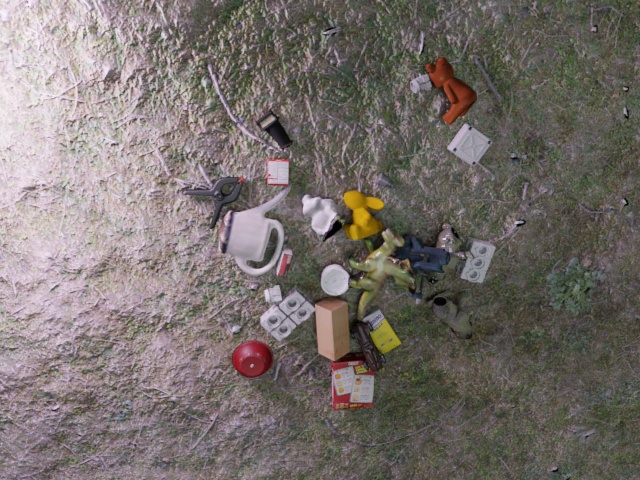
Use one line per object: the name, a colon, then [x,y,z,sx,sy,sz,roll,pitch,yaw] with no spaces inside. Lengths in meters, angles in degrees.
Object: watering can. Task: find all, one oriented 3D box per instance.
watering can: [-0.229,-0.051,1.801,0.224,0.104,0.347,13,91,-9]

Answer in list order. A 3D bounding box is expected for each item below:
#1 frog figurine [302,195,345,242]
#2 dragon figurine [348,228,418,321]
frog figurine: [0.006,-0.092,1.818,0.124,0.161,0.134,-25,148,-37]
dragon figurine: [0.229,0.138,1.828,0.124,0.244,0.403,-27,122,-45]
